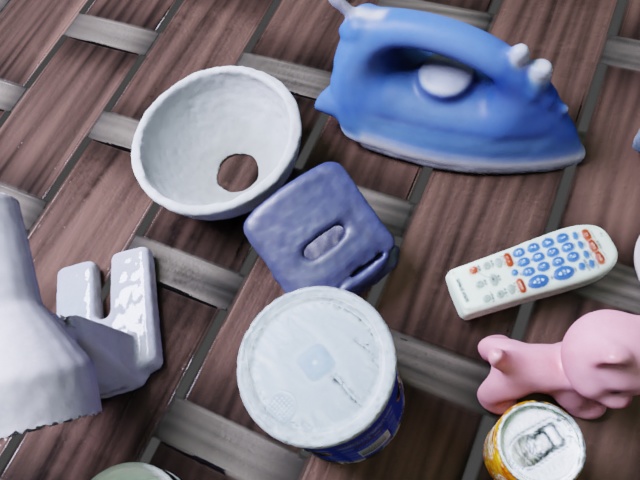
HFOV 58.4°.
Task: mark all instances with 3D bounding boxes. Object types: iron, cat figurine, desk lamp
[{"bbox_3d":[0.121,-0.146,0.517,0.257,0.142,0.119,19,70,18],"label":"iron"},{"bbox_3d":[0.181,0.087,0.411,0.127,0.118,0.067,-2,65,10],"label":"cat figurine"},{"bbox_3d":[-0.214,0.069,0.438,0.118,0.214,0.203,-15,63,4],"label":"desk lamp"}]

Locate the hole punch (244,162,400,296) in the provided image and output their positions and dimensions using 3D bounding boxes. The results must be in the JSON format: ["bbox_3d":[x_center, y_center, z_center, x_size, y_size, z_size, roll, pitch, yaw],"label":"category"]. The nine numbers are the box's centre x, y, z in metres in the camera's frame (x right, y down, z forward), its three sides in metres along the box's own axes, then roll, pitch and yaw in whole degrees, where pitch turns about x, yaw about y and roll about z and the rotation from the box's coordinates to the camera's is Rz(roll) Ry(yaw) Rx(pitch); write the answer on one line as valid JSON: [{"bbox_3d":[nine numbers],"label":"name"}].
[{"bbox_3d":[0.005,0.002,0.498,0.109,0.091,0.101,-37,64,-7],"label":"hole punch"}]

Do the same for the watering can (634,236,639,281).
[{"bbox_3d":[0.296,-0.011,0.392,0.100,0.194,0.173,22,71,19],"label":"watering can"}]

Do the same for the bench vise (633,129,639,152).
[{"bbox_3d":[0.338,-0.163,0.441,0.121,0.220,0.207,10,68,15],"label":"bench vise"}]

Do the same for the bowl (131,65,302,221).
[{"bbox_3d":[-0.093,-0.084,0.565,0.167,0.075,0.167,-4,65,9],"label":"bowl"}]
